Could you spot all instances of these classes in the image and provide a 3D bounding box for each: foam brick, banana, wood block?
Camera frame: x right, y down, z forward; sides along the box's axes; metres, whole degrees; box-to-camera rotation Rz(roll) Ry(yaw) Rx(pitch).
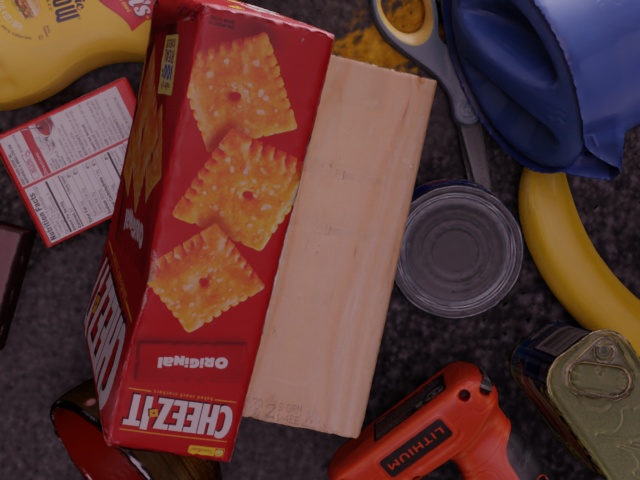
[{"bbox_3d":[-0.205,0.025,0.628,0.051,0.053,0.078,16,90,-8],"label":"foam brick"},{"bbox_3d":[0.180,0.019,0.683,0.069,0.037,0.198,-32,95,-3],"label":"banana"},{"bbox_3d":[-0.004,0.001,0.633,0.090,0.091,0.206,12,90,-8],"label":"wood block"}]

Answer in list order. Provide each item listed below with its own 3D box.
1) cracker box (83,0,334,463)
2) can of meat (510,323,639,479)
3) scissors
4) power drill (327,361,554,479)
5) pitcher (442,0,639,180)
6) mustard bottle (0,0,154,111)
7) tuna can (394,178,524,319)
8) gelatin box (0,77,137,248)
[{"bbox_3d":[-0.068,-0.019,0.559,0.072,0.164,0.214,11,103,-18],"label":"cracker box"},{"bbox_3d":[0.170,0.101,0.661,0.057,0.084,0.102,-36,96,-5],"label":"can of meat"},{"bbox_3d":[0.074,-0.091,0.677,0.096,0.016,0.202,4,91,-7],"label":"scissors"},{"bbox_3d":[0.090,0.179,0.609,0.184,0.057,0.187,-39,95,5],"label":"power drill"},{"bbox_3d":[0.198,-0.157,0.633,0.242,0.145,0.149,-28,120,-14],"label":"pitcher"},{"bbox_3d":[-0.117,-0.149,0.630,0.191,0.058,0.096,-19,88,-7],"label":"mustard bottle"},{"bbox_3d":[0.083,0.005,0.665,0.086,0.034,0.086,0,99,1],"label":"tuna can"},{"bbox_3d":[-0.141,-0.046,0.645,0.089,0.030,0.073,-26,96,-6],"label":"gelatin box"}]
